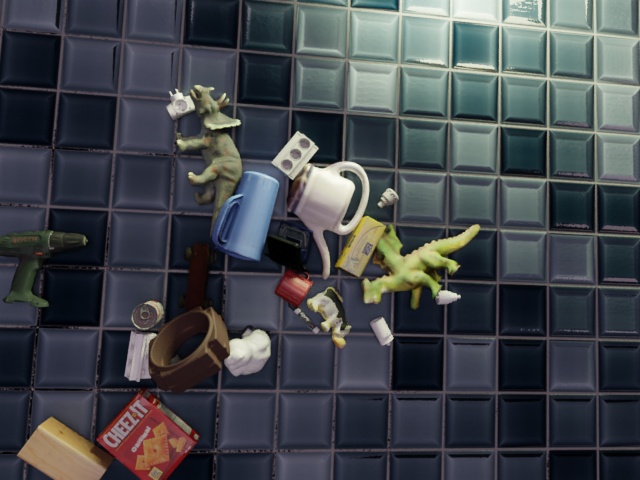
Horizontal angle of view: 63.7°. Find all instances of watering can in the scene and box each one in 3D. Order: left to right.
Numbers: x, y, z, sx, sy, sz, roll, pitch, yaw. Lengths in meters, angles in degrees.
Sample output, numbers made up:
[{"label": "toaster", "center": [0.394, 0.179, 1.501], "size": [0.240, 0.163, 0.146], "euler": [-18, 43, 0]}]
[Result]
[{"label": "watering can", "center": [0.005, -0.075, 1.496], "size": [0.224, 0.104, 0.347], "euler": [23, 93, -4]}]

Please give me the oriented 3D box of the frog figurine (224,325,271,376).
[{"label": "frog figurine", "center": [-0.196, 0.310, 1.405], "size": [0.138, 0.159, 0.122], "euler": [-40, 92, -7]}]

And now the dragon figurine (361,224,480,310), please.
[{"label": "dragon figurine", "center": [0.273, 0.046, 1.527], "size": [0.243, 0.120, 0.415], "euler": [38, 74, 5]}]
